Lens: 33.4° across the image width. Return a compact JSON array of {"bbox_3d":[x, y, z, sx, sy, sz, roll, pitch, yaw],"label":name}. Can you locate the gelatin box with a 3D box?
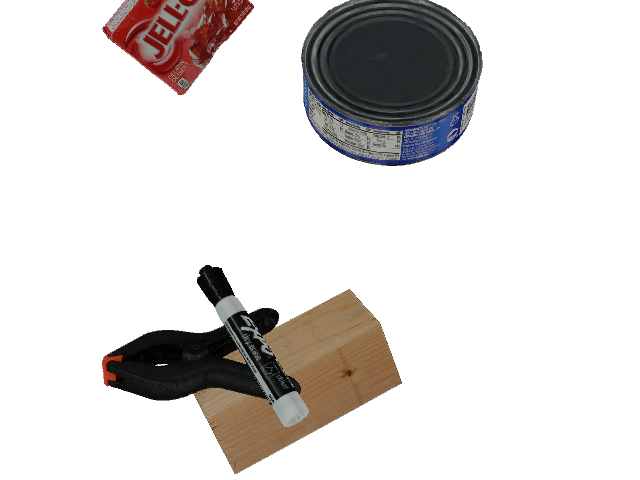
[{"bbox_3d":[-0.105,-0.165,0.794,0.073,0.089,0.030,37,5,-32],"label":"gelatin box"}]

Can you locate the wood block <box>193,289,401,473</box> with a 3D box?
[{"bbox_3d":[-0.029,0.152,1.161,0.206,0.091,0.090,-27,30,-10],"label":"wood block"}]

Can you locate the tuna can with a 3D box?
[{"bbox_3d":[0.034,-0.078,0.517,0.086,0.086,0.034,0,-35,0],"label":"tuna can"}]

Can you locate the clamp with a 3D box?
[{"bbox_3d":[-0.105,0.101,0.950,0.171,0.039,0.120,2,26,-5],"label":"clamp"}]

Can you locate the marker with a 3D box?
[{"bbox_3d":[-0.046,0.065,0.689,0.020,0.121,0.020,-29,-23,-13],"label":"marker"}]
